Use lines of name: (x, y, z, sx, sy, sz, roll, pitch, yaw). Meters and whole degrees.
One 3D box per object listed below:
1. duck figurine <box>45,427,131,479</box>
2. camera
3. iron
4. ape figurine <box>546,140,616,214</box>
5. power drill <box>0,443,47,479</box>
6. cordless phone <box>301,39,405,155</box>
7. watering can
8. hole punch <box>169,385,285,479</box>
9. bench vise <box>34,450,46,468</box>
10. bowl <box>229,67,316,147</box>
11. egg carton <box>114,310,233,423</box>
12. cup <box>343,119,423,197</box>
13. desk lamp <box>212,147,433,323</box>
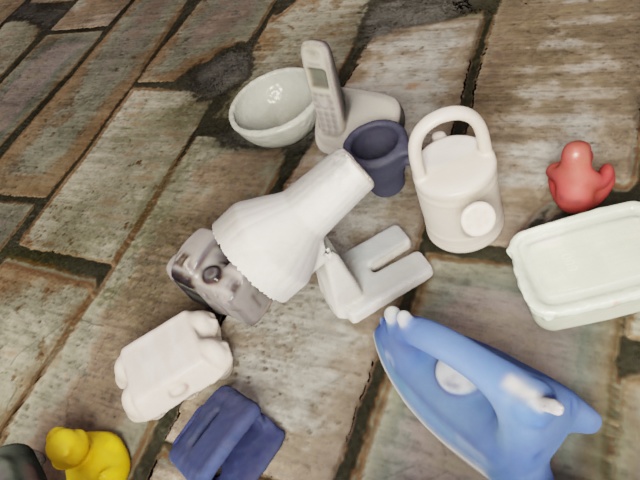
duck figurine: (-0.282, 0.256, 0.676, 0.104, 0.086, 0.077, 21, 64, 34)
camera: (-0.125, 0.024, 0.785, 0.142, 0.101, 0.137, 18, 62, 33)
iron: (0.134, 0.128, 0.568, 0.257, 0.142, 0.119, 30, 69, 37)
ape figurine: (0.313, -0.083, 0.694, 0.077, 0.092, 0.076, 23, 65, 35)
power drill: (-0.234, 0.296, 0.542, 0.228, 0.209, 0.076, 32, 70, 38)
cordless phone: (0.044, -0.204, 0.840, 0.147, 0.185, 0.094, 15, 61, 32)
watering can: (0.165, -0.074, 0.680, 0.101, 0.195, 0.172, -35, 49, -7)
hole punch: (-0.113, 0.220, 0.631, 0.100, 0.091, 0.109, 23, 65, 35)
bench vise: (-0.394, 0.306, 0.593, 0.121, 0.220, 0.207, 2, 55, 24)
bowl: (-0.064, -0.210, 0.964, 0.167, 0.075, 0.167, -11, 50, 14)
egg carton: (-0.185, 0.159, 0.724, 0.150, 0.070, 0.107, -32, 48, -4)
cup: (0.098, -0.104, 0.798, 0.117, 0.095, 0.092, 13, 60, 31)
desk lamp: (0.006, 0.002, 0.672, 0.203, 0.214, 0.117, -31, 48, -3)
